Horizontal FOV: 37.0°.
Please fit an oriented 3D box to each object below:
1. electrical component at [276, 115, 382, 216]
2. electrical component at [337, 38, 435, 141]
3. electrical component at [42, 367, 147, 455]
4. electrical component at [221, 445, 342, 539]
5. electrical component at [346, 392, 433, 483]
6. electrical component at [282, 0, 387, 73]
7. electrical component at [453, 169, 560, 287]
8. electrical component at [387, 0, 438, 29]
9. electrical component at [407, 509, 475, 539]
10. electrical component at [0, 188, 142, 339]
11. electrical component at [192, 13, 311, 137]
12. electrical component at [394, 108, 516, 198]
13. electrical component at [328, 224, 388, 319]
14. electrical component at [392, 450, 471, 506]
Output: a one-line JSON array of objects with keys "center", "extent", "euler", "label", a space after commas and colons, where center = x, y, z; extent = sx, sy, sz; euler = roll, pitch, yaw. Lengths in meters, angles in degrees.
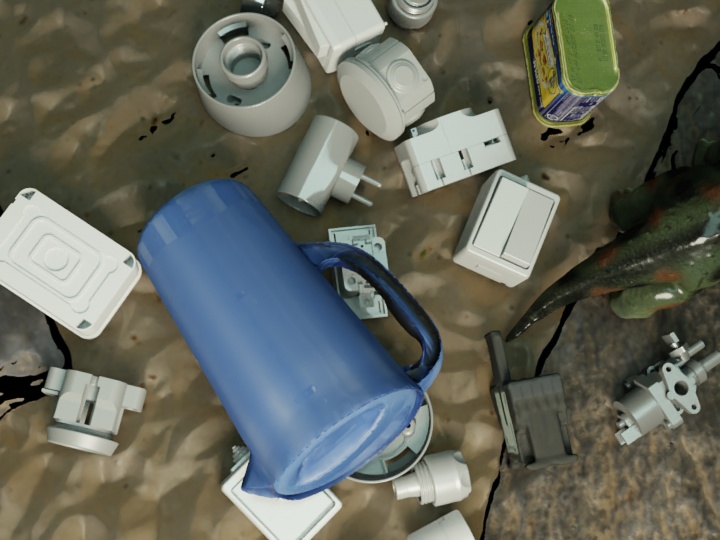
[{"center": [-0.021, -0.082, 0.930], "extent": [0.079, 0.044, 0.077], "euler": [26, 78, -2], "label": "electrical component"}, {"center": [0.022, -0.157, 0.931], "extent": [0.051, 0.080, 0.080], "euler": [-38, 87, -17], "label": "electrical component"}, {"center": [-0.218, 0.115, 0.863], "extent": [0.078, 0.058, 0.057], "euler": [14, 76, -5], "label": "electrical component"}, {"center": [-0.069, 0.177, 0.870], "extent": [0.062, 0.061, 0.096], "euler": [-44, 88, -12], "label": "electrical component"}, {"center": [0.011, 0.124, 0.885], "extent": [0.099, 0.064, 0.099], "euler": [-1, 81, 5], "label": "electrical component"}, {"center": [-0.029, -0.230, 0.946], "extent": [0.061, 0.061, 0.096], "euler": [-28, 85, -12], "label": "electrical component"}, {"center": [0.130, -0.042, 0.935], "extent": [0.062, 0.061, 0.096], "euler": [24, 78, -3], "label": "electrical component"}, {"center": [0.049, -0.243, 0.958], "extent": [0.043, 0.062, 0.043], "euler": [1, 80, -7], "label": "electrical component"}, {"center": [0.070, 0.232, 0.883], "extent": [0.047, 0.055, 0.055], "euler": [-23, 84, -7], "label": "electrical component"}, {"center": [-0.245, -0.004, 0.880], "extent": [0.113, 0.057, 0.078], "euler": [34, 78, -1], "label": "electrical component"}, {"center": [-0.095, -0.171, 0.938], "extent": [0.099, 0.064, 0.099], "euler": [-1, 75, 5], "label": "electrical component"}, {"center": [0.081, -0.106, 0.941], "extent": [0.089, 0.050, 0.055], "euler": [-20, 92, -11], "label": "electrical component"}, {"center": [0.000, 0.000, 0.909], "extent": [0.042, 0.064, 0.081], "euler": [-7, 80, -11], "label": "electrical component"}, {"center": [0.059, 0.176, 0.896], "extent": [0.062, 0.043, 0.043], "euler": [-12, 82, -9], "label": "electrical component"}]
